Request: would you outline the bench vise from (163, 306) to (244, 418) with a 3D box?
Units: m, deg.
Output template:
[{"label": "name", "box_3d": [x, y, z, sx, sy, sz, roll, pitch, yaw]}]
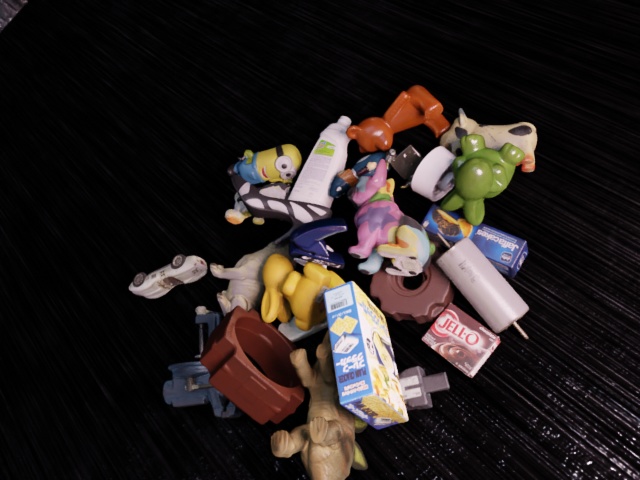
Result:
[{"label": "bench vise", "box_3d": [-0.229, 0.257, 1.145, 0.224, 0.128, 0.240, -13, 70, 21]}]

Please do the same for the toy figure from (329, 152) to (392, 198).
[{"label": "toy figure", "box_3d": [0.085, -0.144, 1.199, 0.154, 0.064, 0.058, -27, 54, -5]}]

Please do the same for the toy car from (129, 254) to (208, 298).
[{"label": "toy car", "box_3d": [-0.371, 0.092, 1.310, 0.202, 0.073, 0.056, -25, 59, 14]}]

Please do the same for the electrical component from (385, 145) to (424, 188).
[{"label": "electrical component", "box_3d": [0.187, -0.160, 1.158, 0.078, 0.045, 0.102, -36, 94, 13]}]

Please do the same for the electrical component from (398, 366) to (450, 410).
[{"label": "electrical component", "box_3d": [0.179, 0.271, 0.988, 0.119, 0.047, 0.075, -21, 61, 15]}]

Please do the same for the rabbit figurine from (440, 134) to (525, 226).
[{"label": "rabbit figurine", "box_3d": [0.282, -0.114, 0.993, 0.121, 0.170, 0.159, 31, 115, 18]}]

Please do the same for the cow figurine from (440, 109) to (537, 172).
[{"label": "cow figurine", "box_3d": [0.342, -0.204, 1.104, 0.195, 0.085, 0.127, 3, 75, 29]}]

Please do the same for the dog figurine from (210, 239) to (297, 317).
[{"label": "dog figurine", "box_3d": [-0.128, 0.096, 1.192, 0.191, 0.121, 0.172, -15, 95, 0]}]

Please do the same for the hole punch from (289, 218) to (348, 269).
[{"label": "hole punch", "box_3d": [-0.002, -0.003, 1.060, 0.116, 0.142, 0.092, 11, 103, -4]}]

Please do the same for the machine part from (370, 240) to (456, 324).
[{"label": "machine part", "box_3d": [0.184, 0.078, 1.068, 0.179, 0.056, 0.179, -9, 65, 21]}]

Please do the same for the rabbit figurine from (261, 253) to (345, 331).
[{"label": "rabbit figurine", "box_3d": [-0.054, 0.101, 1.110, 0.173, 0.122, 0.162, 34, 100, 29]}]

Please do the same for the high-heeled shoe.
[{"label": "high-heeled shoe", "box_3d": [-0.089, -0.093, 1.189, 0.145, 0.086, 0.249, -34, 64, -8]}]

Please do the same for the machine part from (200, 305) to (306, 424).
[{"label": "machine part", "box_3d": [-0.124, 0.238, 1.034, 0.087, 0.201, 0.201, -45, 12, 16]}]

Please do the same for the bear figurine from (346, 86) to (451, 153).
[{"label": "bear figurine", "box_3d": [0.168, -0.246, 1.181, 0.196, 0.120, 0.132, -36, 55, 7]}]

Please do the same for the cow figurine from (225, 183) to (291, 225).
[{"label": "cow figurine", "box_3d": [-0.150, -0.091, 1.293, 0.167, 0.068, 0.098, -8, 59, 18]}]

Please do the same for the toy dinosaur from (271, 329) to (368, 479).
[{"label": "toy dinosaur", "box_3d": [0.014, 0.350, 0.935, 0.105, 0.198, 0.471, -10, 53, 31]}]

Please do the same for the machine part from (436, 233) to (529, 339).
[{"label": "machine part", "box_3d": [0.292, 0.080, 0.973, 0.079, 0.079, 0.243, -38, 78, 5]}]

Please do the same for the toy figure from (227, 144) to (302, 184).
[{"label": "toy figure", "box_3d": [-0.134, -0.184, 1.316, 0.180, 0.082, 0.089, -8, 68, 20]}]

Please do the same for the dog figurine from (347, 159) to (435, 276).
[{"label": "dog figurine", "box_3d": [0.137, -0.048, 1.052, 0.192, 0.108, 0.219, 0, 64, 27]}]

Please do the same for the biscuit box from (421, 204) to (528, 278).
[{"label": "biscuit box", "box_3d": [0.298, -0.001, 1.047, 0.203, 0.059, 0.063, 27, 81, 32]}]
